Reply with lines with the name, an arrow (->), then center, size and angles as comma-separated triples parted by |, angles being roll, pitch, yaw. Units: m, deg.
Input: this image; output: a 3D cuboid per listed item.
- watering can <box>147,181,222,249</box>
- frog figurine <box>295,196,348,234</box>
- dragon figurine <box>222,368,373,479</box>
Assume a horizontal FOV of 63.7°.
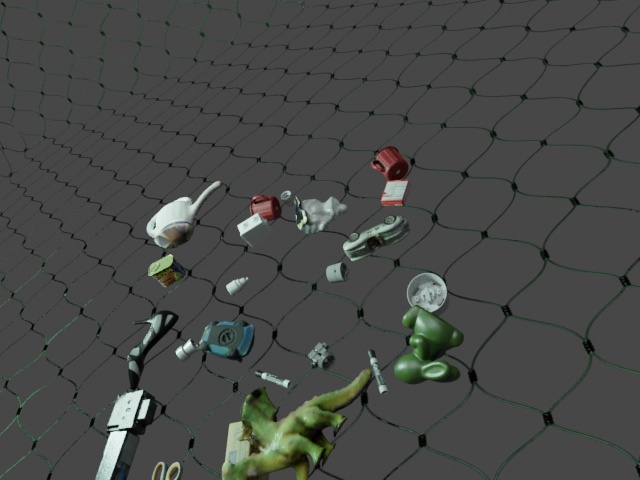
watering can -> -0.527, -0.096, 1.997 | 0.346, 0.229, 0.102 | -28, -47, 8
frog figurine -> 0.005, -0.084, 1.669 | 0.160, 0.120, 0.140 | -5, 26, -20
dragon figurine -> -0.070, 0.409, 1.172 | 0.244, 0.119, 0.418 | 22, 47, 22
